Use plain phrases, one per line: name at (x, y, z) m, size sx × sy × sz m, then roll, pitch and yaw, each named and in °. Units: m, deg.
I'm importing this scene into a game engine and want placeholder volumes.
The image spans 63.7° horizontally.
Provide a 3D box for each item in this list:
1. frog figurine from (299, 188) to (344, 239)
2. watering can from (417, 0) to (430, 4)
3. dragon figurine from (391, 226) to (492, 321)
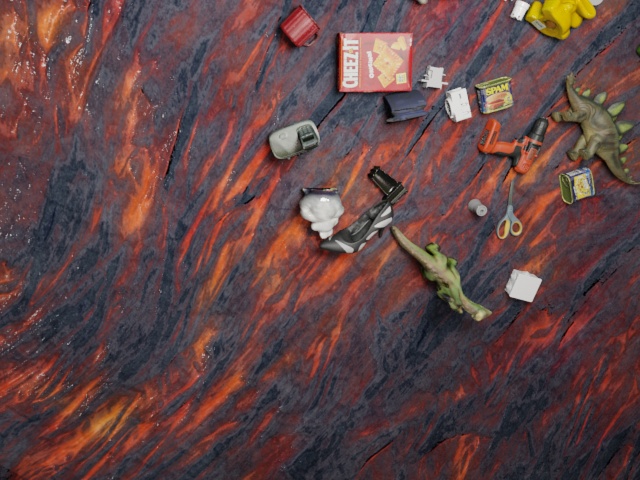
frog figurine at (0.005, -0.080, 1.585) m, size 0.138 × 0.123 × 0.158 m, roll -4°, pitch 98°, yaw -25°
watering can at (0.294, -0.798, 1.389) m, size 0.223 × 0.105 × 0.344 m, roll -37°, pitch 108°, yaw 7°
dragon figurine at (0.385, 0.124, 1.629) m, size 0.407 × 0.247 × 0.121 m, roll 35°, pitch 107°, yaw -18°
